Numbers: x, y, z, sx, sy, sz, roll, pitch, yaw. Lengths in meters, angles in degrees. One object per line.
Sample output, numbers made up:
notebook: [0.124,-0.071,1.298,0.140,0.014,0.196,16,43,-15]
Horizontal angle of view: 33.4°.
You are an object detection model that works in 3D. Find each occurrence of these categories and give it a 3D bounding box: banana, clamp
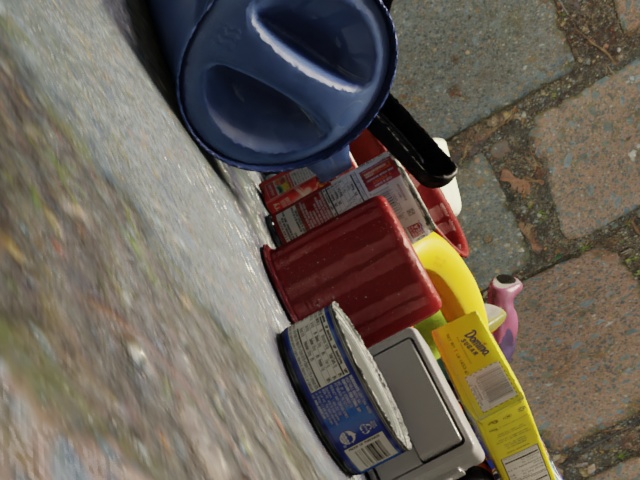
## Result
banana: [0.092,0.035,0.843,0.197,0.037,0.069,38,59,-53]
clamp: [0.023,-0.126,0.730,0.210,0.036,0.164,20,-60,62]

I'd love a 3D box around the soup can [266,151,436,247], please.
soup can: [0.022,-0.012,0.755,0.068,0.102,0.068,60,5,-9]

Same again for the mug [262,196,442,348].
mug: [0.026,0.031,0.665,0.093,0.081,0.117,65,6,34]

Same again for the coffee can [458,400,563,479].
coffee can: [0.171,0.222,1.015,0.140,0.103,0.103,61,5,-3]

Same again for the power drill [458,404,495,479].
power drill: [0.079,0.136,0.817,0.187,0.057,0.184,62,4,-26]

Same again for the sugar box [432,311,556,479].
sugar box: [0.145,0.145,0.845,0.176,0.048,0.093,58,6,-45]

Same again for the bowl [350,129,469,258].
bowl: [0.062,-0.041,0.915,0.162,0.055,0.162,51,16,-21]

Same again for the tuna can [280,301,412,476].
tuna can: [0.013,0.077,0.550,0.086,0.034,0.086,61,5,-9]

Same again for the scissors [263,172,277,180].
scissors: [-0.006,0.001,0.910,0.201,0.016,0.096,59,6,-24]

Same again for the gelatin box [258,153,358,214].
gelatin box: [0.005,-0.024,0.819,0.089,0.073,0.030,58,6,-44]

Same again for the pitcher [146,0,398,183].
pitcher: [-0.049,-0.153,0.703,0.144,0.149,0.243,7,33,-27]
